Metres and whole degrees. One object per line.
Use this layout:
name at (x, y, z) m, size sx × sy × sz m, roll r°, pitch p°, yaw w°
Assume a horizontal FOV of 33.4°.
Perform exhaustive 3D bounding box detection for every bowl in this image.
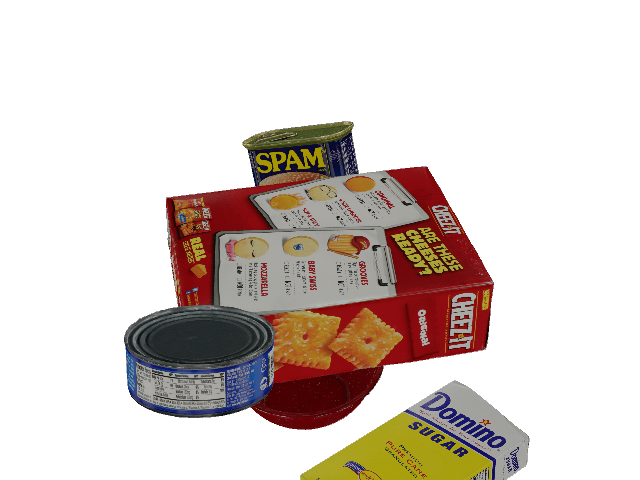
bowl at (-0.015, 0.141, 1.090) m, size 0.162 × 0.055 × 0.162 m, roll -3°, pitch 36°, yaw 2°

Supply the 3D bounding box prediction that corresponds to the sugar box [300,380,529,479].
sugar box at (0.080, 0.192, 0.895) m, size 0.176 × 0.048 × 0.093 m, roll -29°, pitch 45°, yaw -25°

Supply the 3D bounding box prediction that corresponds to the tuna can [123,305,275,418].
tuna can at (-0.068, 0.068, 0.611) m, size 0.086 × 0.034 × 0.086 m, roll 0°, pitch 18°, yaw 0°

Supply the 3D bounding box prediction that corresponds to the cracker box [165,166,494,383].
cracker box at (-0.001, 0.025, 0.794) m, size 0.213 × 0.072 × 0.164 m, roll -7°, pitch 36°, yaw -9°

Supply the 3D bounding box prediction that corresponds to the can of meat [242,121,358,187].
can of meat at (-0.013, -0.059, 0.987) m, size 0.102 × 0.084 × 0.057 m, roll -4°, pitch 18°, yaw 24°
